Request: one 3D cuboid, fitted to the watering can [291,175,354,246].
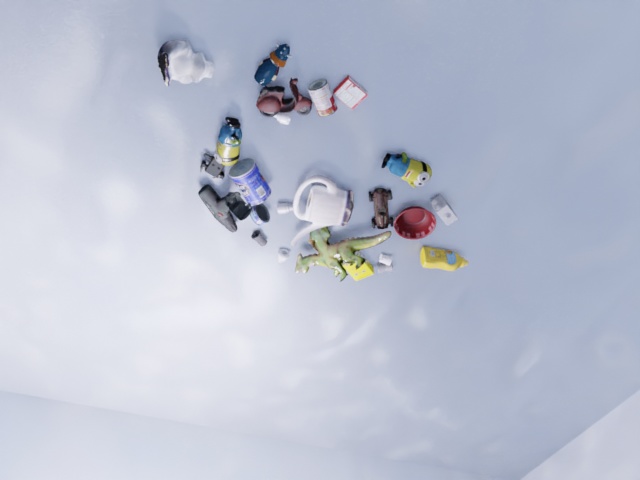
[{"bbox_3d":[0.006,-0.098,1.948,0.224,0.106,0.339,9,130,-5],"label":"watering can"}]

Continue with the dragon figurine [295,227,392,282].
[{"bbox_3d":[0.061,0.018,2.032,0.242,0.124,0.405,46,110,-5],"label":"dragon figurine"}]

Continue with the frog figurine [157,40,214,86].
[{"bbox_3d":[-0.413,-0.550,1.592,0.161,0.124,0.134,-19,130,-29],"label":"frog figurine"}]
